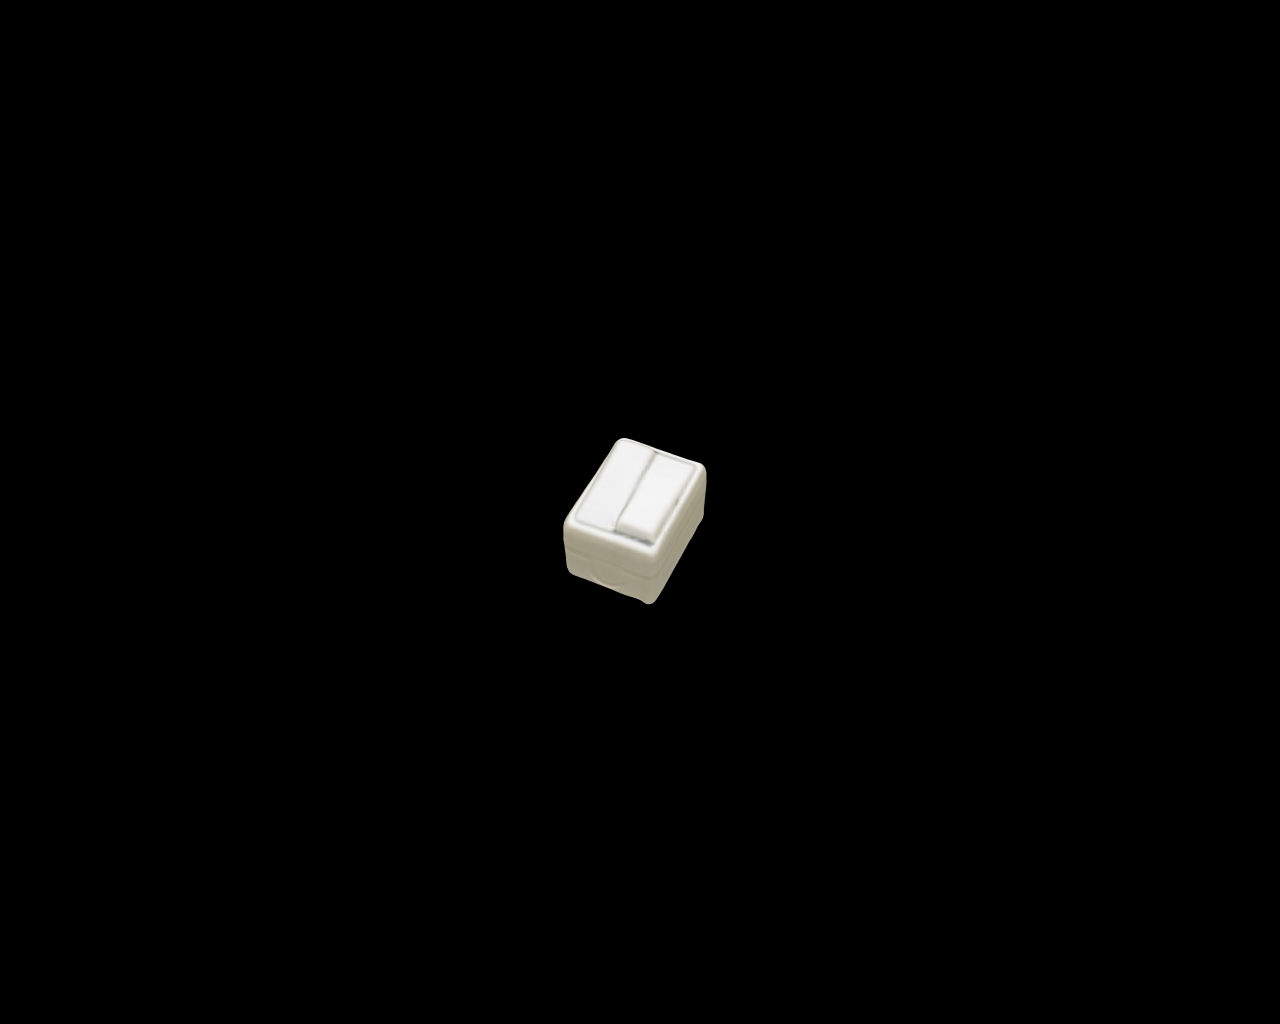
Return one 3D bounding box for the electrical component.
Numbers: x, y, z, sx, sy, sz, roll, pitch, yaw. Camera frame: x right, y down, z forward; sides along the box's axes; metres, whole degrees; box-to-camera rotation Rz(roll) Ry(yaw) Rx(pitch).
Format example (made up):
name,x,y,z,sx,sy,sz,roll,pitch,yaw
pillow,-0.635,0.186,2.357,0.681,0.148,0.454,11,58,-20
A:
name,x,y,z,sx,sy,sz,roll,pitch,yaw
electrical component,0.001,-0.003,0.650,0.062,0.096,0.061,21,-36,16
